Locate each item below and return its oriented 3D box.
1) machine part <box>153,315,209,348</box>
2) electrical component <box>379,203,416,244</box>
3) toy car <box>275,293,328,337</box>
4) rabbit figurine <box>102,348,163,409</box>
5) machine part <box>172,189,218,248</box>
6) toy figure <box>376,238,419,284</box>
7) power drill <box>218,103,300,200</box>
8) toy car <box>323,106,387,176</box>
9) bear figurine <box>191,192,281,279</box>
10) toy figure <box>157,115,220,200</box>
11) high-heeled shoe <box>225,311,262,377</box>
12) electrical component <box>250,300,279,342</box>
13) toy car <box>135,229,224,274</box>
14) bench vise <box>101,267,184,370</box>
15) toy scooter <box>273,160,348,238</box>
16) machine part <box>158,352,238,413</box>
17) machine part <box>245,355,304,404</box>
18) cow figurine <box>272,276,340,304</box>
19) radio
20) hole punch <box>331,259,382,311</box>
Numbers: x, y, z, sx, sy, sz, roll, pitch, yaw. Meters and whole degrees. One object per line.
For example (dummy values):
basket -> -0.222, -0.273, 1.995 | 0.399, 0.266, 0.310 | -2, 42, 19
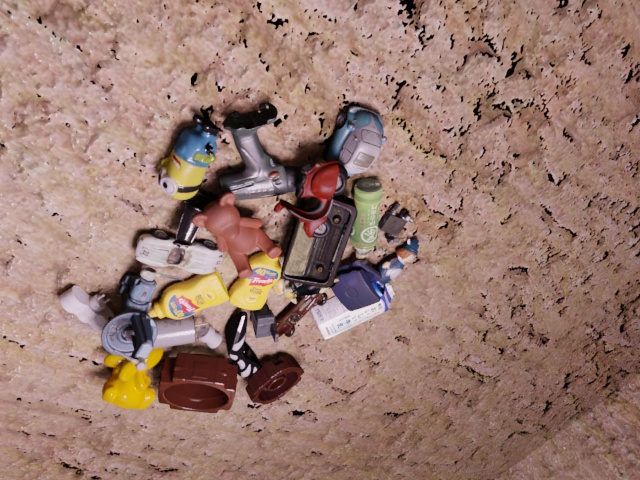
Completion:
machine part -> -0.399, 0.230, 1.339 | 0.243, 0.079, 0.079 | -5, 128, -18
electrical component -> 0.198, -0.039, 1.393 | 0.078, 0.045, 0.102 | 22, 116, -36
toy car -> -0.062, 0.195, 1.470 | 0.202, 0.053, 0.089 | -43, 128, 15
rabbit figurine -> -0.477, 0.328, 1.367 | 0.173, 0.122, 0.162 | -53, 149, -7
machine part -> -0.278, -0.046, 1.173 | 0.084, 0.039, 0.139 | 27, 89, -41
toy figure -> 0.217, 0.057, 1.473 | 0.154, 0.064, 0.058 | -42, 85, 13
power drill -> -0.111, -0.181, 1.138 | 0.232, 0.086, 0.207 | -16, 138, -9
toy car -> 0.080, -0.203, 1.176 | 0.109, 0.103, 0.161 | 15, 118, -30
bear figurine -> -0.182, -0.013, 1.174 | 0.120, 0.132, 0.195 | -36, 159, -2
toy figure -> -0.260, -0.159, 1.085 | 0.089, 0.082, 0.180 | 23, 113, -33
high-heeled shoe -> -0.194, 0.288, 1.472 | 0.145, 0.086, 0.248 | 7, 129, -29
electrical component -> -0.147, 0.221, 1.409 | 0.048, 0.119, 0.074 | -5, 131, -19
toy car -> -0.318, 0.031, 1.227 | 0.201, 0.056, 0.073 | 14, 120, -30
bench vise -> -0.401, 0.184, 1.184 | 0.128, 0.241, 0.223 | 32, 100, -36
toy scooter -> -0.024, -0.093, 1.156 | 0.135, 0.075, 0.183 | 11, 111, -19
machine part -> -0.328, 0.384, 1.446 | 0.201, 0.087, 0.201 | 9, 138, -10
machine part -> -0.133, 0.410, 1.580 | 0.179, 0.056, 0.179 | -27, 148, -19
cow figurine -> -0.036, 0.115, 1.385 | 0.167, 0.098, 0.068 | -26, 138, -1
radio -> -0.003, -0.004, 1.275 | 0.131, 0.073, 0.229 | 16, 112, -7
hole punch -> 0.093, 0.122, 1.424 | 0.142, 0.092, 0.115 | -23, 136, 37
